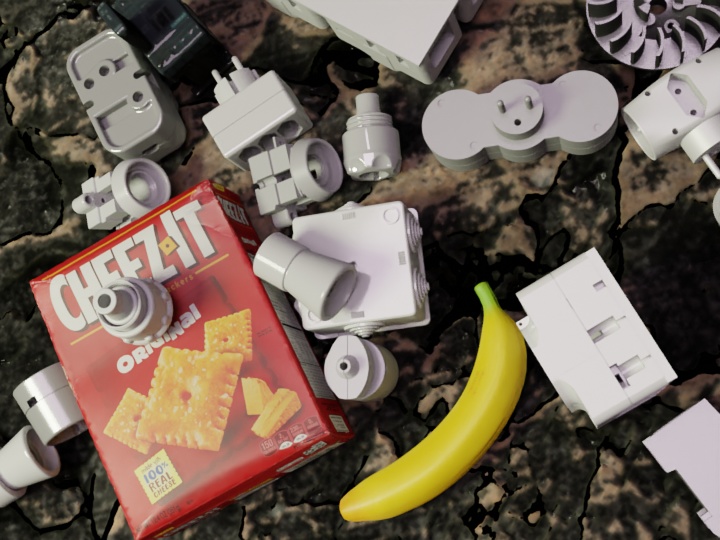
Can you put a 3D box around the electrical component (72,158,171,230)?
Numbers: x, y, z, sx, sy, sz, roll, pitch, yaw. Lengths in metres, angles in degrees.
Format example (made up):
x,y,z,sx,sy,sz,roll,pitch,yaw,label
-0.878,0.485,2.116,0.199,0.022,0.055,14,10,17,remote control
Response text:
x,y,z,sx,sy,sz,roll,pitch,yaw,label
-0.177,-0.057,0.825,0.055,0.066,0.048,-23,74,43,electrical component

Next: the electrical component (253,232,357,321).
x,y,z,sx,sy,sz,roll,pitch,yaw,label
-0.041,0.002,0.746,0.065,0.044,0.044,29,89,21,electrical component

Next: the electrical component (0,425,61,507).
x,y,z,sx,sy,sz,roll,pitch,yaw,label
-0.266,0.151,0.825,0.055,0.045,0.045,-32,76,7,electrical component

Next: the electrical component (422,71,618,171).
x,y,z,sx,sy,sz,roll,pitch,yaw,label
0.112,-0.109,0.761,0.138,0.074,0.052,-7,80,12,electrical component

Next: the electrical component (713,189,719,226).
x,y,z,sx,sy,sz,roll,pitch,yaw,label
0.257,-0.044,0.718,0.040,0.078,0.040,-7,72,24,electrical component

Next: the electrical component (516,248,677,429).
x,y,z,sx,sy,sz,roll,pitch,yaw,label
0.147,0.051,0.688,0.062,0.150,0.089,-31,76,6,electrical component

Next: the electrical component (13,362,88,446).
x,y,z,sx,sy,sz,roll,pitch,yaw,label
-0.228,0.102,0.820,0.055,0.055,0.047,-33,79,6,electrical component

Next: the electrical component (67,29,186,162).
x,y,z,sx,sy,sz,roll,pitch,yaw,label
-0.180,-0.132,0.841,0.054,0.059,0.095,-30,76,7,electrical component

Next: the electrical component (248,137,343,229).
x,y,z,sx,sy,sz,roll,pitch,yaw,label
-0.047,-0.070,0.799,0.055,0.048,0.066,-18,82,37,electrical component

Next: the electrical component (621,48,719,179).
x,y,z,sx,sy,sz,roll,pitch,yaw,label
0.236,-0.100,0.746,0.077,0.043,0.079,-33,75,7,electrical component

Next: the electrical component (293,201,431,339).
x,y,z,sx,sy,sz,roll,pitch,yaw,label
0.000,0.000,0.784,0.100,0.048,0.099,-9,80,12,electrical component

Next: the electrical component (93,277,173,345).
x,y,z,sx,sy,sz,roll,pitch,yaw,label
-0.160,0.025,0.737,0.048,0.062,0.048,-3,80,14,electrical component

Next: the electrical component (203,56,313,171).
x,y,z,sx,sy,sz,roll,pitch,yaw,label
-0.087,-0.128,0.825,0.066,0.047,0.076,-33,76,7,electrical component

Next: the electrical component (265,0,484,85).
x,y,z,sx,sy,sz,roll,pitch,yaw,label
-0.001,-0.231,0.813,0.186,0.060,0.105,31,89,16,electrical component

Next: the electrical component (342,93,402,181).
x,y,z,sx,sy,sz,roll,pitch,yaw,label
0.008,-0.100,0.800,0.043,0.043,0.062,-7,79,12,electrical component

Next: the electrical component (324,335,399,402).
x,y,z,sx,sy,sz,roll,pitch,yaw,label
-0.002,0.070,0.757,0.043,0.081,0.043,-2,81,13,electrical component
